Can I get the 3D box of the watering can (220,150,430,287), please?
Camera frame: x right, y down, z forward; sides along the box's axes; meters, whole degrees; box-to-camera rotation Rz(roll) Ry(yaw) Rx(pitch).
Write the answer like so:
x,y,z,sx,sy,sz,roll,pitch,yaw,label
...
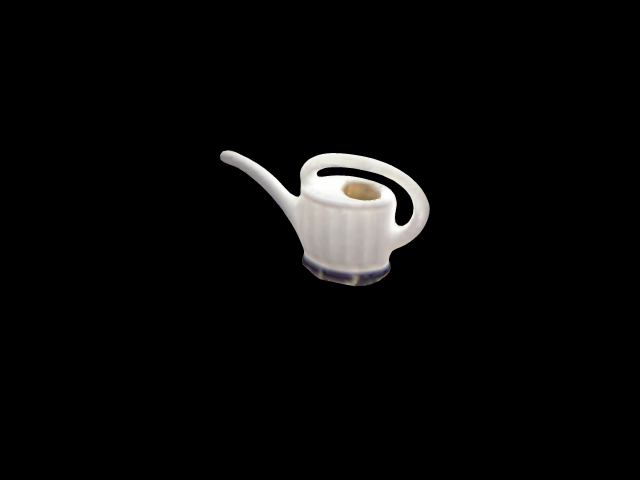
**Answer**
x,y,z,sx,sy,sz,roll,pitch,yaw,label
0.003,-0.043,0.850,0.348,0.219,0.106,10,31,17,watering can
